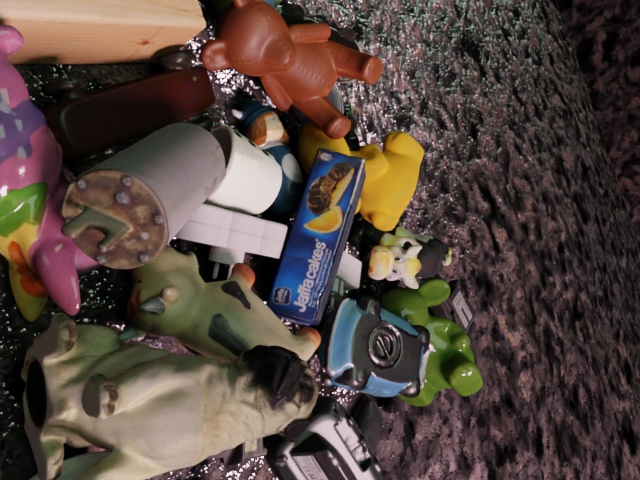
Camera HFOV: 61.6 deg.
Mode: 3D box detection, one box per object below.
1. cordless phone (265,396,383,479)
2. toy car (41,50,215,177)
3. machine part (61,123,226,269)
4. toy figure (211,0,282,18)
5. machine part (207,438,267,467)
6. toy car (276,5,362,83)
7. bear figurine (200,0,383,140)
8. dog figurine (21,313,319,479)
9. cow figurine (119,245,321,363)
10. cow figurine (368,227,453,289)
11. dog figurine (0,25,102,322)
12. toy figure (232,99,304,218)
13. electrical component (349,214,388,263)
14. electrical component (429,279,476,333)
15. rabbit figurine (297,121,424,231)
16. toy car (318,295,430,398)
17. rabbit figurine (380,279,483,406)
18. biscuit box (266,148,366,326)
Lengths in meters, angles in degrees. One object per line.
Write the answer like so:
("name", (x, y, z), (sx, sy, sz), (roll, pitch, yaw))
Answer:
("cordless phone", (0.028, 0.230, 0.637), (0.146, 0.089, 0.184), (60, 31, -13))
("toy car", (-0.183, -0.131, 0.534), (0.202, 0.053, 0.089), (-42, 123, -48))
("machine part", (-0.134, -0.045, 0.445), (0.079, 0.079, 0.243), (58, 16, -16))
("toy figure", (-0.102, -0.324, 0.665), (0.082, 0.089, 0.180), (-30, 101, -55))
("machine part", (-0.106, 0.183, 0.522), (0.139, 0.039, 0.084), (11, 76, -48))
("toy car", (-0.006, -0.281, 0.787), (0.201, 0.056, 0.073), (-1, 84, -47))
("bear figurine", (-0.031, -0.208, 0.623), (0.132, 0.120, 0.195), (37, 13, 21))
("dog figurine", (-0.116, 0.116, 0.430), (0.190, 0.173, 0.121), (0, 115, -47))
("cow figurine", (-0.103, 0.082, 0.516), (0.195, 0.085, 0.127), (45, 33, -5))
("cow figurine", (0.130, 0.030, 0.761), (0.167, 0.098, 0.068), (-21, 120, -64))
("dog figurine", (-0.250, -0.037, 0.386), (0.191, 0.109, 0.219), (-25, 98, -53))
("toy figure", (-0.060, -0.105, 0.663), (0.064, 0.058, 0.154), (29, 43, -87))
("electrical component", (0.075, -0.012, 0.804), (0.063, 0.021, 0.094), (51, 45, -22))
("electrical component", (0.226, 0.135, 0.901), (0.075, 0.048, 0.119), (-35, 101, -47))
("rabbit figurine", (0.037, -0.090, 0.744), (0.173, 0.122, 0.162), (33, 62, -20))
("toy car", (0.056, 0.134, 0.665), (0.161, 0.103, 0.109), (23, 71, -31))
("rabbit figurine", (0.148, 0.124, 0.760), (0.170, 0.121, 0.159), (51, 38, -27))
("biscuit box", (-0.001, -0.002, 0.629), (0.062, 0.059, 0.202), (69, 37, -75))
